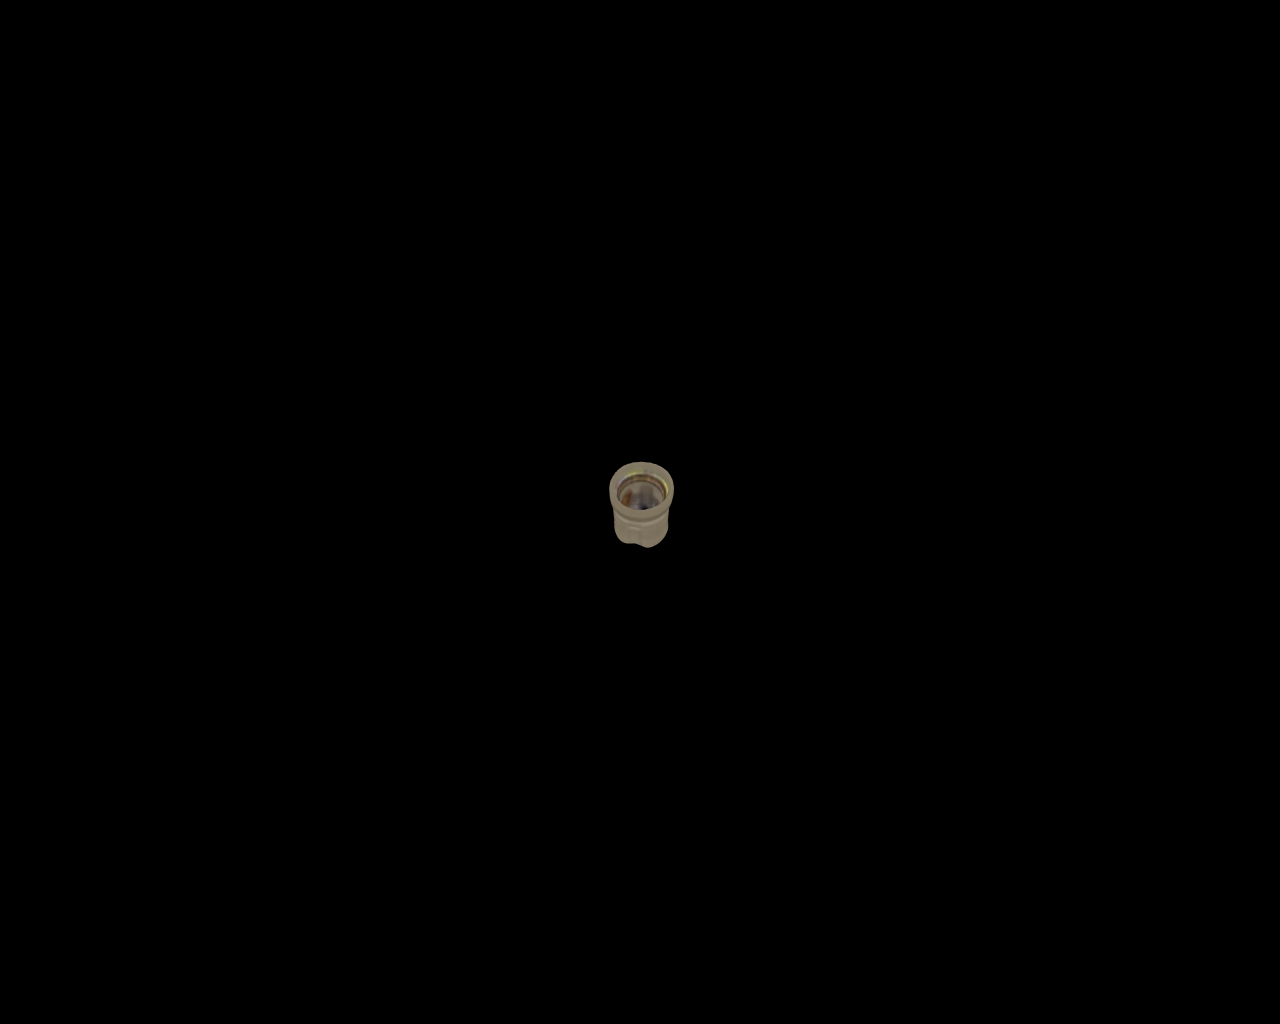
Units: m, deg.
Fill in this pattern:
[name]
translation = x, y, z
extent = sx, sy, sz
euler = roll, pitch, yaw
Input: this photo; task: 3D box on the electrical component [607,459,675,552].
[electrical component]
translation = 0.001, -0.003, 0.650
extent = 0.040, 0.040, 0.046
euler = 0, -37, 0
